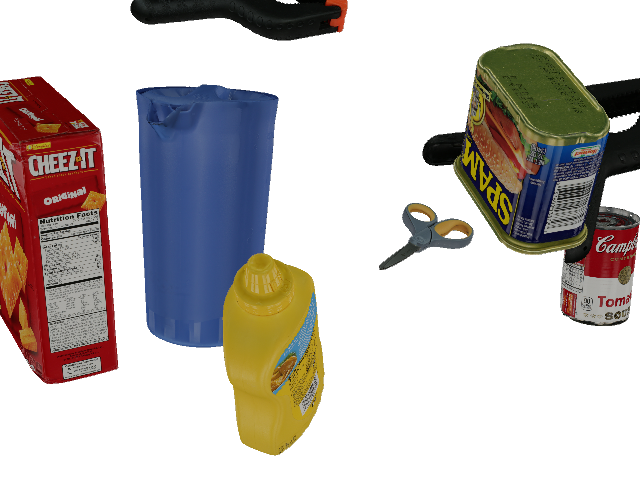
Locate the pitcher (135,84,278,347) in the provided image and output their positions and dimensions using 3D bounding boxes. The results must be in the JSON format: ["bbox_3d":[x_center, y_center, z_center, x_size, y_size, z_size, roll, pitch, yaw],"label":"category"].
[{"bbox_3d":[-0.106,-0.029,1.034,0.149,0.243,0.145,-2,15,-18],"label":"pitcher"}]

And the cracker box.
[{"bbox_3d":[-0.234,-0.011,0.893,0.072,0.214,0.164,-13,28,-27],"label":"cracker box"}]

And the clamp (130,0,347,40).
[{"bbox_3d":[-0.062,-0.214,0.876,0.171,0.120,0.039,10,-27,-6],"label":"clamp"}]

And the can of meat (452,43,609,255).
[{"bbox_3d":[0.125,-0.057,0.637,0.057,0.084,0.102,-10,43,-15],"label":"can of meat"}]

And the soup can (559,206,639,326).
[{"bbox_3d":[0.271,0.025,1.041,0.068,0.102,0.068,1,18,0],"label":"soup can"}]

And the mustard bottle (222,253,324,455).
[{"bbox_3d":[-0.034,0.073,0.773,0.058,0.096,0.191,19,-34,16],"label":"mustard bottle"}]

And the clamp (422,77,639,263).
[{"bbox_3d":[0.210,-0.068,0.842,0.209,0.036,0.165,-26,50,-19],"label":"clamp"}]

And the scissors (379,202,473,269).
[{"bbox_3d":[0.101,-0.007,1.231,0.201,0.016,0.096,-12,40,-46],"label":"scissors"}]
